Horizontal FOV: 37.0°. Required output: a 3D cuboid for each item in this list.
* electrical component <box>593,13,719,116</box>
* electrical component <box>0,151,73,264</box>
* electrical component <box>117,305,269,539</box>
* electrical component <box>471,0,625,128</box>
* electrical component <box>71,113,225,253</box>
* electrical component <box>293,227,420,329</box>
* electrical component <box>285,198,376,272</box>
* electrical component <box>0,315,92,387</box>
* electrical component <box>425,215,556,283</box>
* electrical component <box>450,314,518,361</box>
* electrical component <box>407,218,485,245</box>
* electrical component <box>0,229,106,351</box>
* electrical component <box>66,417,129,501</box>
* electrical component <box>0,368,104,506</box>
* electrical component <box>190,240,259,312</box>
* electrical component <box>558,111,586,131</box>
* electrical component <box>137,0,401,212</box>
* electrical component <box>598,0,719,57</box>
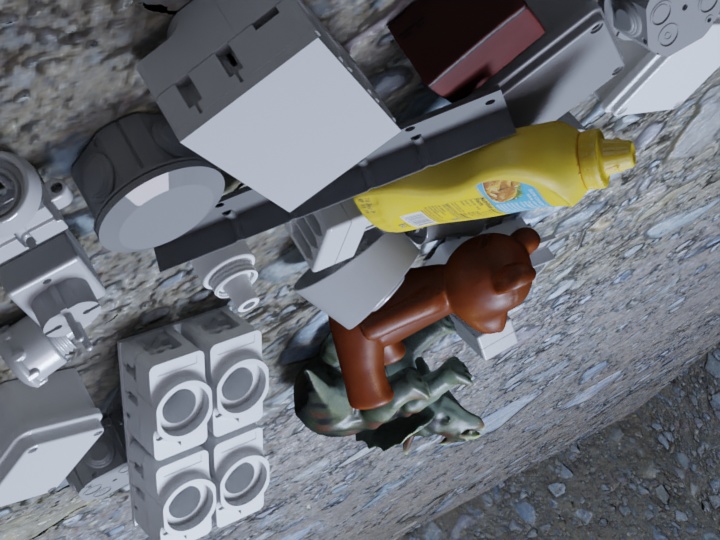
[{"bbox_3d":[0.250,-0.183,0.877,0.109,0.056,0.108,-13,153,-43],"label":"electrical component"},{"bbox_3d":[-0.191,-0.035,0.578,0.066,0.048,0.055,-29,168,-8],"label":"electrical component"},{"bbox_3d":[-0.138,0.137,0.913,0.105,0.060,0.186,-18,123,-34],"label":"electrical component"},{"bbox_3d":[0.124,-0.149,0.766,0.109,0.056,0.109,-37,160,13],"label":"electrical component"},{"bbox_3d":[-0.125,-0.050,0.632,0.080,0.051,0.080,-28,161,-11],"label":"electrical component"},{"bbox_3d":[0.000,0.000,0.896,0.099,0.064,0.099,-48,-175,5],"label":"electrical component"},{"bbox_3d":[-0.009,-0.045,0.828,0.077,0.047,0.065,-23,159,-25],"label":"electrical component"},{"bbox_3d":[-0.216,0.047,0.743,0.062,0.048,0.048,-36,162,-11],"label":"electrical component"},{"bbox_3d":[0.133,-0.009,1.109,0.121,0.063,0.078,-18,156,-35],"label":"electrical component"},{"bbox_3d":[0.136,0.049,1.253,0.047,0.083,0.075,-29,123,-10],"label":"electrical component"},{"bbox_3d":[0.074,-0.045,0.966,0.065,0.044,0.044,-15,155,-30],"label":"electrical component"},{"bbox_3d":[-0.185,0.015,0.661,0.047,0.076,0.065,-29,161,-8],"label":"electrical component"},{"bbox_3d":[-0.239,0.174,1.001,0.080,0.051,0.080,-28,160,-11],"label":"electrical component"},{"bbox_3d":[-0.266,0.137,0.861,0.078,0.057,0.113,-9,150,-48],"label":"electrical component"},{"bbox_3d":[-0.096,0.001,0.785,0.043,0.062,0.043,-28,161,-11],"label":"electrical component"},{"bbox_3d":[0.126,-0.101,0.879,0.108,0.060,0.108,-28,160,-11],"label":"electrical component"},{"bbox_3d":[-0.048,-0.100,0.614,0.089,0.061,0.150,-35,161,9],"label":"electrical component"},{"bbox_3d":[0.215,-0.196,0.767,0.080,0.051,0.080,-18,131,-22],"label":"electrical component"}]
